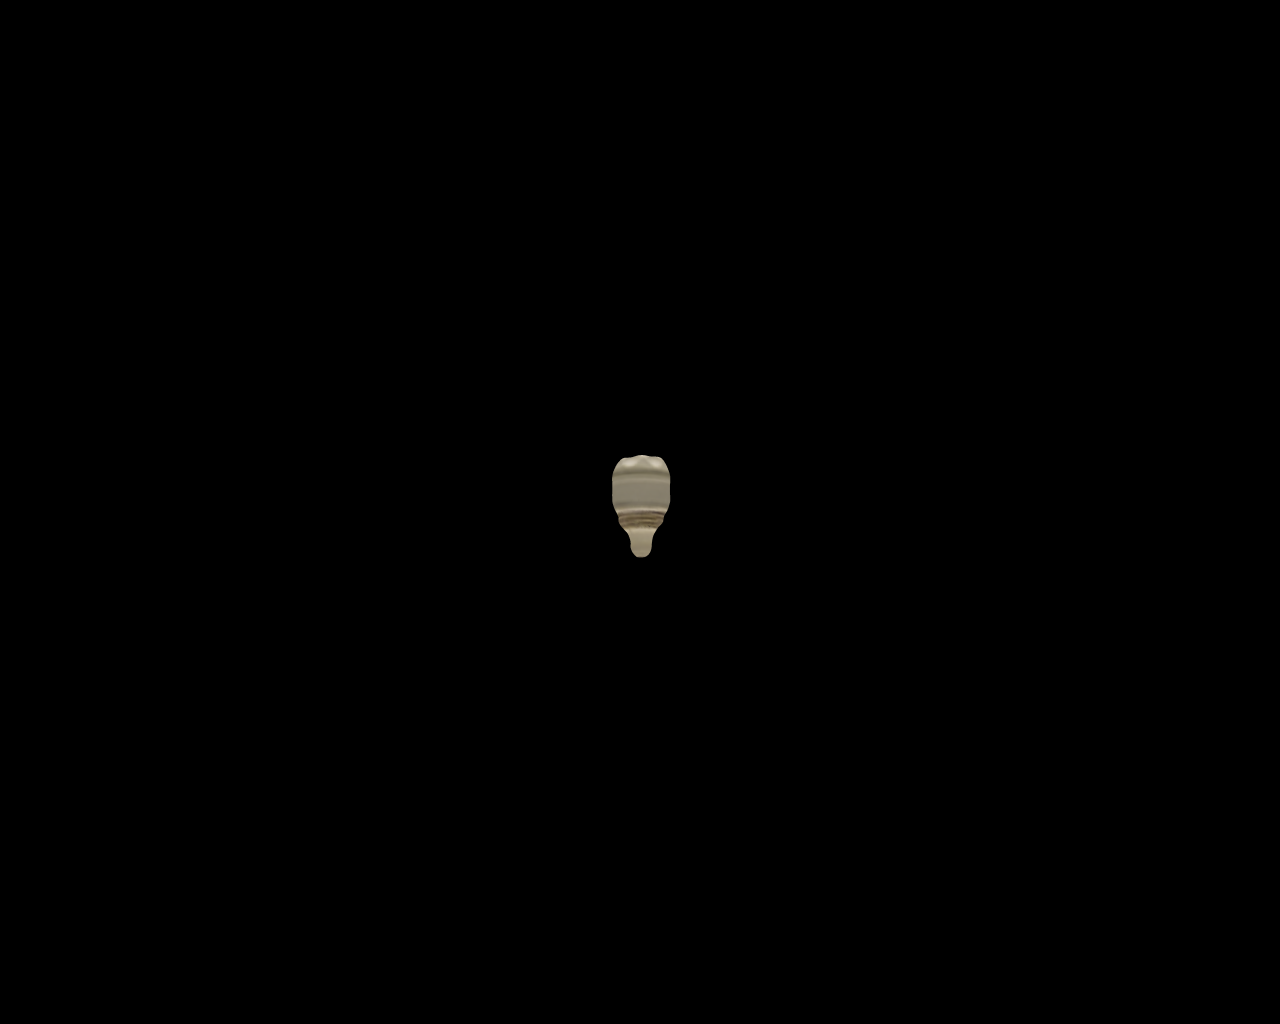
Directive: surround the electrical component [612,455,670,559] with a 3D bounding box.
[{"bbox_3d":[0.001,-0.003,0.650,0.035,0.061,0.035,0,-6,0],"label":"electrical component"}]
